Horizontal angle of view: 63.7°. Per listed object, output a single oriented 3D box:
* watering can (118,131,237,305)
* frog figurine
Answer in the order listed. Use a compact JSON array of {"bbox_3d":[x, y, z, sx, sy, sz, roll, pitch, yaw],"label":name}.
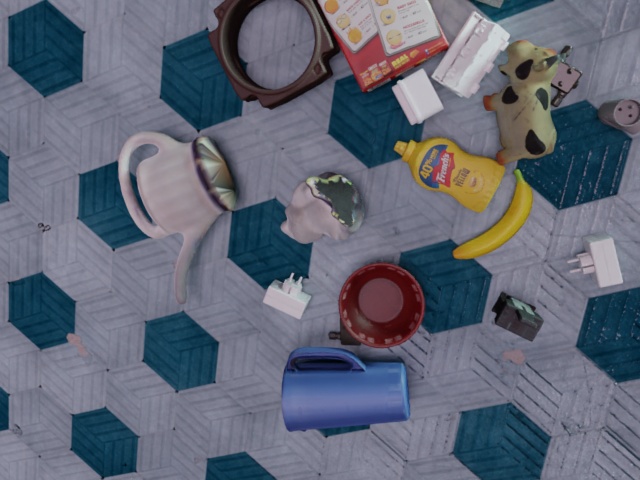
[{"bbox_3d":[-0.263,-0.059,1.012,0.223,0.105,0.346,-20,96,14],"label":"watering can"},{"bbox_3d":[0.003,-0.049,0.978,0.137,0.125,0.156,35,143,-6],"label":"frog figurine"}]
